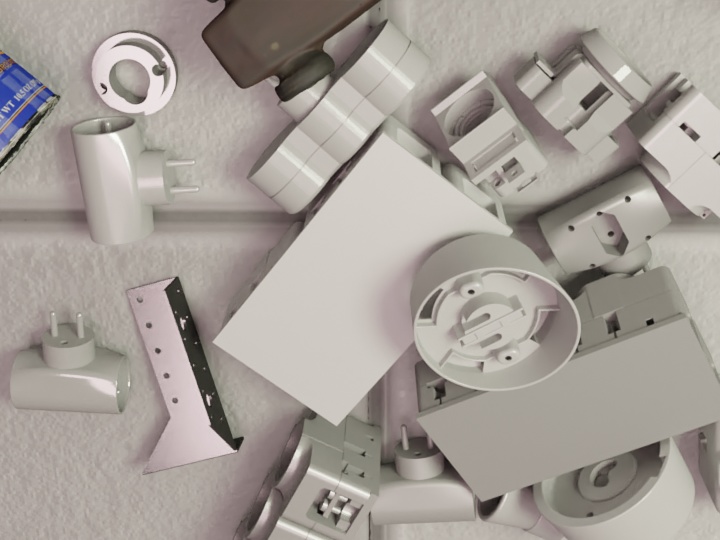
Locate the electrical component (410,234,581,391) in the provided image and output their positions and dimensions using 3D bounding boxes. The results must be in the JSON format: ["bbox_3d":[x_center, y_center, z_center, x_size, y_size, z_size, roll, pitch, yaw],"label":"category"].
[{"bbox_3d":[0.081,0.028,0.673,0.099,0.064,0.099,-4,121,-6],"label":"electrical component"}]

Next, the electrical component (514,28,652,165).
[{"bbox_3d":[0.145,-0.114,0.677,0.078,0.058,0.057,41,112,-15],"label":"electrical component"}]

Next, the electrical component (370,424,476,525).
[{"bbox_3d":[0.046,0.151,0.806,0.077,0.043,0.079,-4,106,8],"label":"electrical component"}]

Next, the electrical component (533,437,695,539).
[{"bbox_3d":[0.186,0.159,0.772,0.108,0.108,0.060,-32,115,15],"label":"electrical component"}]

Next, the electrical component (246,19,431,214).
[{"bbox_3d":[-0.028,-0.108,0.689,0.074,0.052,0.138,40,109,-14],"label":"electrical component"}]

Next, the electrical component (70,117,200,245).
[{"bbox_3d":[-0.147,-0.061,0.719,0.079,0.043,0.077,-3,114,4],"label":"electrical component"}]

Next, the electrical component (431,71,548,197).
[{"bbox_3d":[0.084,-0.084,0.687,0.042,0.081,0.064,-35,130,16],"label":"electrical component"}]

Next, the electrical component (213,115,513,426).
[{"bbox_3d":[0.000,0.000,0.731,0.105,0.060,0.186,36,110,-13],"label":"electrical component"}]

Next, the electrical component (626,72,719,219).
[{"bbox_3d":[0.221,-0.074,0.695,0.089,0.050,0.055,39,109,-13],"label":"electrical component"}]

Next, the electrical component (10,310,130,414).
[{"bbox_3d":[-0.210,0.065,0.777,0.077,0.043,0.079,3,114,1],"label":"electrical component"}]

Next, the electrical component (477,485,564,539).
[{"bbox_3d":[0.128,0.181,0.818,0.065,0.044,0.044,25,113,-14],"label":"electrical component"}]

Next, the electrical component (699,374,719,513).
[{"bbox_3d":[0.280,0.130,0.778,0.054,0.059,0.095,-6,114,5],"label":"electrical component"}]

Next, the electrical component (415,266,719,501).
[{"bbox_3d":[0.143,0.078,0.739,0.186,0.060,0.105,-23,128,18],"label":"electrical component"}]

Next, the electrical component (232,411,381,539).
[{"bbox_3d":[-0.046,0.185,0.799,0.062,0.089,0.150,25,112,-9],"label":"electrical component"}]

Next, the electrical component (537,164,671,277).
[{"bbox_3d":[0.172,-0.020,0.725,0.077,0.043,0.079,-28,116,14],"label":"electrical component"}]
